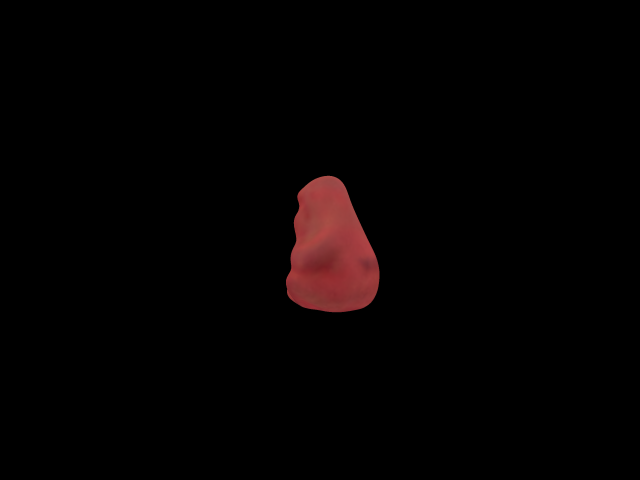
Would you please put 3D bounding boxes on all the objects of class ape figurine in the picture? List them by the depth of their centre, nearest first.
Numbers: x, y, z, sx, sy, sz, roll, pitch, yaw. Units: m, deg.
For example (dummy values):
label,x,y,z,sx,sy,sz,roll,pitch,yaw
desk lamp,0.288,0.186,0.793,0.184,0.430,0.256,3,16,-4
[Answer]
label,x,y,z,sx,sy,sz,roll,pitch,yaw
ape figurine,0.004,0.001,0.400,0.076,0.092,0.078,4,7,30
